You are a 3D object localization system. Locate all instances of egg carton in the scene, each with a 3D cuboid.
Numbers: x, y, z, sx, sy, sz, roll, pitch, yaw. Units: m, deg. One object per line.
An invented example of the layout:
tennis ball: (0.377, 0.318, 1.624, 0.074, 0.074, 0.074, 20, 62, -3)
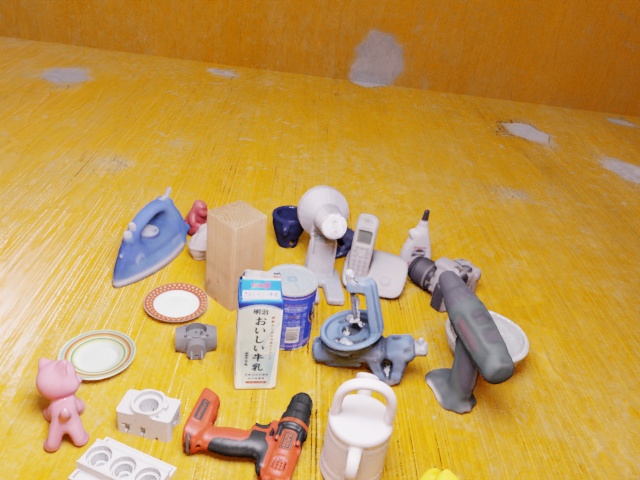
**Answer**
egg carton: (-0.232, 0.012, 1.367, 0.150, 0.069, 0.107, 12, 31, 6)

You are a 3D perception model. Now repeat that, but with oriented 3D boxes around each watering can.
watering can: (0.059, 0.278, 0.873, 0.101, 0.194, 0.172, 0, 32, -13)

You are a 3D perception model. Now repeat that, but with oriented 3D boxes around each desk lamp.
desk lamp: (0.012, 0.005, 1.298, 0.118, 0.213, 0.203, 2, 31, -11)

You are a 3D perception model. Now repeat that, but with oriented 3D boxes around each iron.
iron: (-0.394, -0.014, 1.300, 0.118, 0.141, 0.258, 14, 31, 9)

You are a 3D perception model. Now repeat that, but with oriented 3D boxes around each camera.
camera: (0.288, 0.081, 1.350, 0.143, 0.101, 0.136, -21, 42, -40)

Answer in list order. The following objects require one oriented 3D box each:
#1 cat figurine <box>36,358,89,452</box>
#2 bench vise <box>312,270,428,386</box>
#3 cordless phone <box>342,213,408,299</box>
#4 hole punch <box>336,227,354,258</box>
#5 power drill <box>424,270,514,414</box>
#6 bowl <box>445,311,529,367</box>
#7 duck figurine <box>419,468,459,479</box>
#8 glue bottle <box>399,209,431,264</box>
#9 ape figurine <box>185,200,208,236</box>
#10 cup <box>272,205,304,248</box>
cat figurine: (-0.403, 0.242, 0.892, 0.067, 0.118, 0.127, -8, 35, -26)
bench vise: (0.098, 0.154, 1.064, 0.207, 0.220, 0.121, 3, 31, -9)
cordless phone: (0.133, 0.035, 1.305, 0.147, 0.185, 0.094, 12, 31, 6)
hole punch: (0.045, -0.017, 1.463, 0.101, 0.091, 0.108, -14, 37, -33)
power drill: (0.258, 0.197, 1.042, 0.076, 0.208, 0.229, -4, 33, -20)
bowl: (0.330, 0.216, 1.160, 0.167, 0.075, 0.167, 6, 31, -4)
duck figurine: (0.182, 0.376, 0.846, 0.077, 0.086, 0.104, 3, 31, -8)
glue bottle: (0.242, 0.002, 1.400, 0.078, 0.173, 0.037, 0, 32, -14)
ape figurine: (-0.304, -0.057, 1.443, 0.076, 0.092, 0.078, 18, 32, 15)
cup: (-0.080, -0.021, 1.435, 0.091, 0.095, 0.118, 9, 31, 2)
